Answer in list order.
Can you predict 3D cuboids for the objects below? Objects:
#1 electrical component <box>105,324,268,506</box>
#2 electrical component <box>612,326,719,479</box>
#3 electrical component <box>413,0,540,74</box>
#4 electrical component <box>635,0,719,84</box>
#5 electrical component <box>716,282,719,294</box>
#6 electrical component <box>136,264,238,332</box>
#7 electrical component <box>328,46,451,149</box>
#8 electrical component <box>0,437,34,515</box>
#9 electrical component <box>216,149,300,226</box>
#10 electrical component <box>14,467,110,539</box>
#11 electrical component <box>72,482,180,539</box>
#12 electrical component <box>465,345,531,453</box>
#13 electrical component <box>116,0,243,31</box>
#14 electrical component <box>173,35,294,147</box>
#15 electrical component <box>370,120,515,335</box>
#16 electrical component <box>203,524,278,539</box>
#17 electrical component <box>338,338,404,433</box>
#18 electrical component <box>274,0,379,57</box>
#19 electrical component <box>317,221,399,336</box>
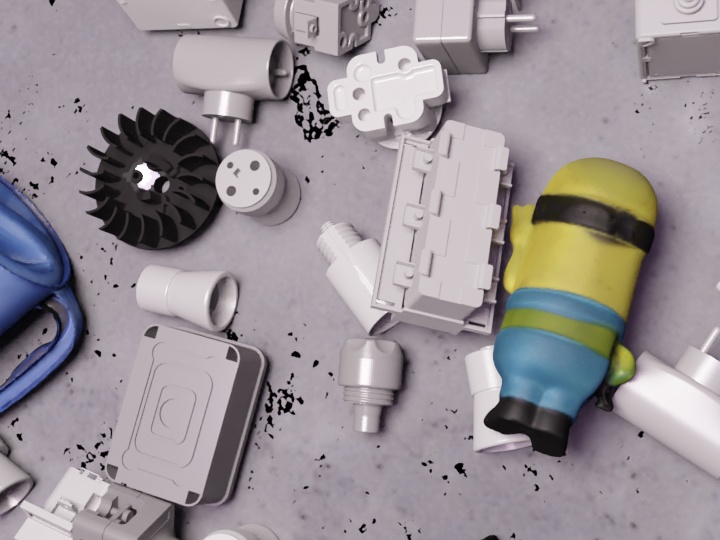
[{"bbox_3d":[-0.117,0.100,0.743,0.078,0.057,0.113,14,85,18],"label":"electrical component"},{"bbox_3d":[0.206,0.073,0.657,0.077,0.044,0.079,34,92,19],"label":"electrical component"},{"bbox_3d":[0.081,-0.164,0.721,0.077,0.066,0.047,2,82,17],"label":"electrical component"},{"bbox_3d":[0.204,-0.161,0.668,0.062,0.096,0.061,-1,81,16],"label":"electrical component"},{"bbox_3d":[0.279,-0.003,0.636,0.121,0.079,0.063,-41,51,7],"label":"electrical component"},{"bbox_3d":[-0.126,0.017,0.768,0.065,0.044,0.044,10,84,22],"label":"electrical component"},{"bbox_3d":[0.024,-0.115,0.735,0.078,0.057,0.058,-10,79,15],"label":"electrical component"},{"bbox_3d":[-0.274,0.147,0.788,0.045,0.045,0.055,-46,72,5],"label":"electrical component"},{"bbox_3d":[-0.072,-0.058,0.755,0.045,0.055,0.045,-3,81,16],"label":"electrical component"},{"bbox_3d":[-0.198,0.175,0.747,0.042,0.081,0.063,19,58,17],"label":"electrical component"},{"bbox_3d":[-0.155,0.198,0.724,0.056,0.050,0.089,15,116,18],"label":"electrical component"},{"bbox_3d":[0.089,0.082,0.693,0.044,0.044,0.065,-13,73,14],"label":"electrical component"},{"bbox_3d":[-0.136,-0.216,0.778,0.100,0.099,0.048,2,69,17],"label":"electrical component"},{"bbox_3d":[-0.094,-0.129,0.780,0.077,0.043,0.079,7,90,20],"label":"electrical component"},{"bbox_3d":[0.058,-0.028,0.687,0.079,0.063,0.121,13,70,-8],"label":"electrical component"},{"bbox_3d":[-0.081,0.194,0.718,0.045,0.055,0.045,-3,81,16],"label":"electrical component"},{"bbox_3d":[0.006,0.077,0.717,0.043,0.043,0.062,2,83,17],"label":"electrical component"},{"bbox_3d":[-0.027,-0.181,0.763,0.055,0.066,0.048,19,125,26],"label":"electrical component"},{"bbox_3d":[0.000,0.000,0.731,0.043,0.043,0.081,-39,73,7],"label":"electrical component"}]
